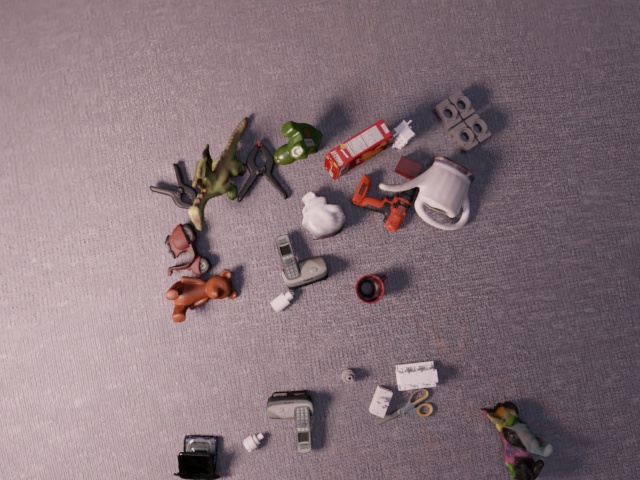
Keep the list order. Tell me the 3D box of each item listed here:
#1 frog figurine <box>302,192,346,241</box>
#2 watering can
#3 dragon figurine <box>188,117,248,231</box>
[{"bbox_3d":[0.005,-0.084,1.672,0.137,0.124,0.159,-20,97,15],"label":"frog figurine"},{"bbox_3d":[0.370,-0.173,1.681,0.345,0.104,0.226,28,82,-20],"label":"watering can"},{"bbox_3d":[-0.322,-0.229,1.617,0.122,0.241,0.412,15,85,4],"label":"dragon figurine"}]
